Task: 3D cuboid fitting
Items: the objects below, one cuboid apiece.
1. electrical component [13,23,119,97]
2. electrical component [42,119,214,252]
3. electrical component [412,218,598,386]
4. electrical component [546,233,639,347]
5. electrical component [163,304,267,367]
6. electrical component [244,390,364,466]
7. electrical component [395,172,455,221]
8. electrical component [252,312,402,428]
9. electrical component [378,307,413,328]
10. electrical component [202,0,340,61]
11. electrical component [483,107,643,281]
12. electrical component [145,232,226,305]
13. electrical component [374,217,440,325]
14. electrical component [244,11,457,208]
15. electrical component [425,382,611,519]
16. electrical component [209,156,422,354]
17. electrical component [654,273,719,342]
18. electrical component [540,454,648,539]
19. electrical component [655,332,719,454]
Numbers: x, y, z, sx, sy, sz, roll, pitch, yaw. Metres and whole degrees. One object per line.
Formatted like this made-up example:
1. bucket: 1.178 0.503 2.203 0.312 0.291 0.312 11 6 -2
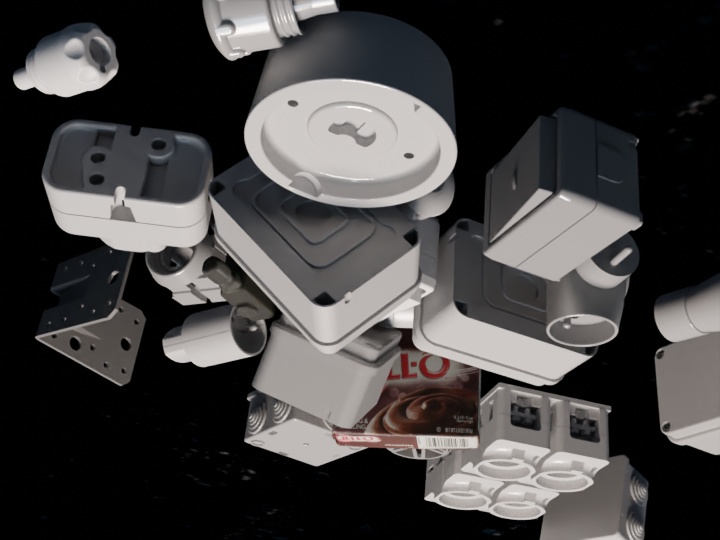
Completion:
1. electrical component: -0.161 -0.109 0.576 0.061 0.035 0.035 -10 147 32
2. electrical component: -0.139 -0.049 0.656 0.095 0.053 0.059 7 150 -1
3. electrical component: 0.095 0.024 0.716 0.113 0.078 0.057 18 145 -20
4. electrical component: 0.145 -0.003 0.659 0.044 0.077 0.079 14 149 -14
5. electrical component: -0.118 0.053 0.843 0.081 0.043 0.043 -15 144 32
6. electrical component: -0.046 0.136 0.969 0.100 0.048 0.100 25 145 -29
7. electrical component: 0.022 -0.048 0.639 0.048 0.048 0.062 26 152 -31
8. electrical component: -0.020 0.062 0.761 0.078 0.057 0.113 23 -172 10
9. electrical component: 0.042 0.025 0.773 0.061 0.035 0.035 2 150 3
10. electrical component: -0.041 -0.127 0.513 0.062 0.048 0.048 -7 149 9
11. electrical component: 0.108 -0.040 0.618 0.061 0.061 0.096 18 148 -20
12. electrical component: -0.115 -0.004 0.741 0.066 0.048 0.055 -6 156 22
13. electrical component: 0.000 0.000 0.709 0.062 0.061 0.096 23 147 -27
14. electrical component: -0.002 -0.087 0.558 0.108 0.060 0.108 5 150 3
15. electrical component: 0.139 0.175 0.990 0.105 0.060 0.186 13 150 -12
16. electrical component: -0.026 -0.017 0.620 0.113 0.078 0.057 45 158 25
17. electrical component: 0.235 0.026 0.732 0.044 0.044 0.065 25 150 -30
18. electrical component: 0.229 0.235 1.042 0.100 0.099 0.048 -22 127 40
19. electrical component: 0.277 0.082 0.784 0.057 0.078 0.113 21 147 -30
